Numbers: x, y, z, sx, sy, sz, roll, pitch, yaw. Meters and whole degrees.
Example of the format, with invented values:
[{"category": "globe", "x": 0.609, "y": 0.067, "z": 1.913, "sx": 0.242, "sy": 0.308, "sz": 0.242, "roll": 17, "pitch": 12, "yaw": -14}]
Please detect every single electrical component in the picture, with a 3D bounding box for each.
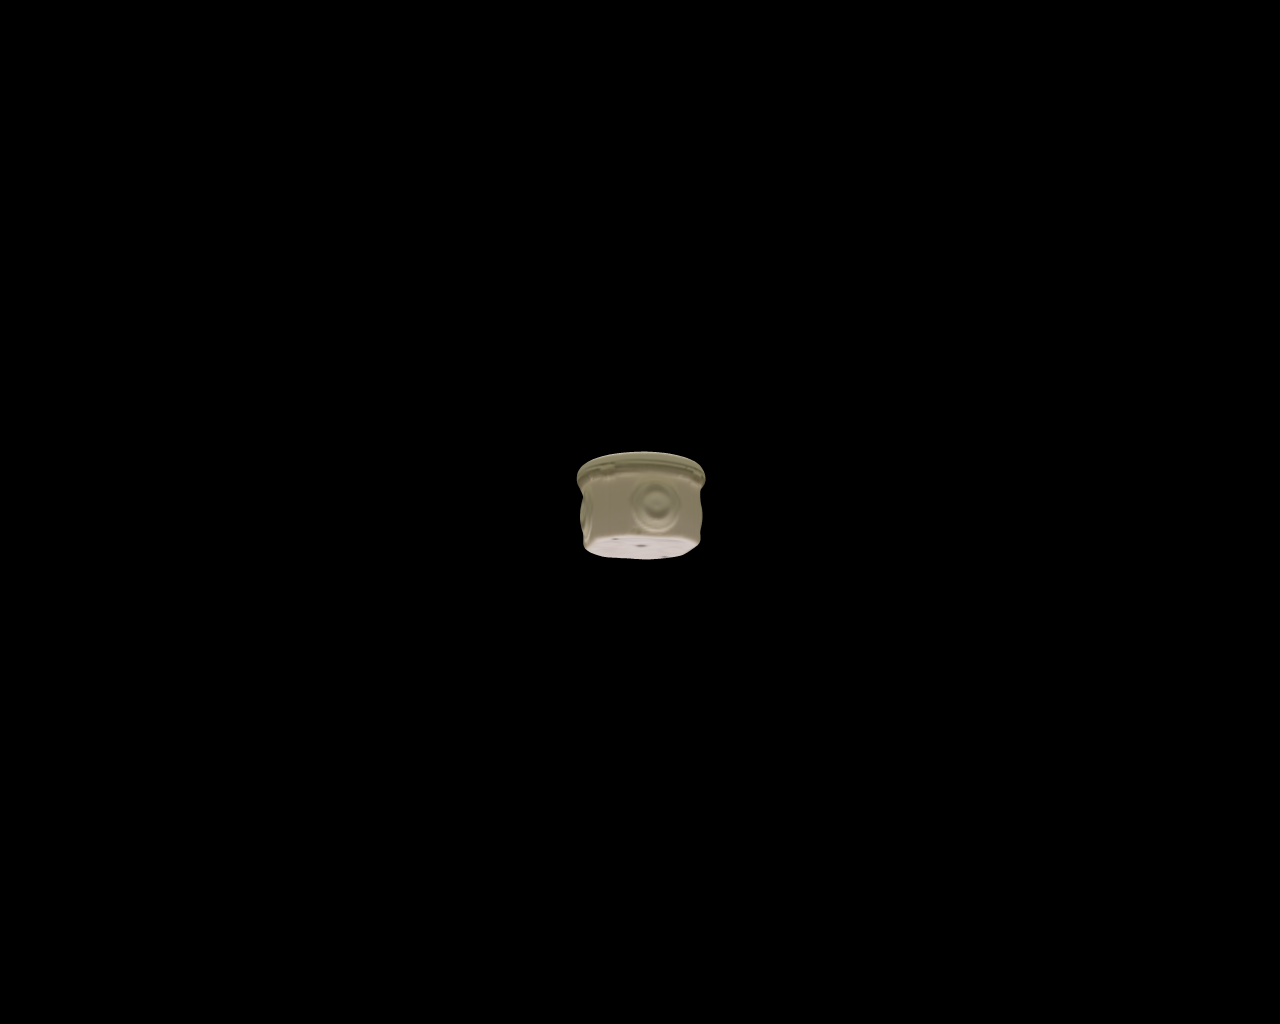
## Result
[{"category": "electrical component", "x": 0.001, "y": -0.003, "z": 0.650, "sx": 0.080, "sy": 0.051, "sz": 0.080, "roll": 0, "pitch": -15, "yaw": 0}]
